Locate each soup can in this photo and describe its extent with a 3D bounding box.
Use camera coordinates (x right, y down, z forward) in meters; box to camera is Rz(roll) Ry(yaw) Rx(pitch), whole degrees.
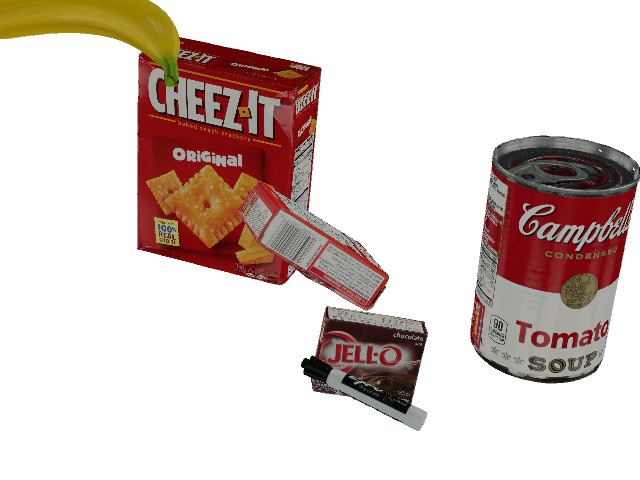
[{"bbox_3d":[0.111,0.009,0.515,0.068,0.102,0.068,3,26,-1],"label":"soup can"}]

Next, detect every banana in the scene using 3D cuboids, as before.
[{"bbox_3d":[-0.188,-0.173,0.849,0.198,0.069,0.037,15,-38,18],"label":"banana"}]

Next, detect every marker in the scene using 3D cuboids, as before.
[{"bbox_3d":[0.037,0.134,0.947,0.121,0.020,0.020,25,7,16],"label":"marker"}]

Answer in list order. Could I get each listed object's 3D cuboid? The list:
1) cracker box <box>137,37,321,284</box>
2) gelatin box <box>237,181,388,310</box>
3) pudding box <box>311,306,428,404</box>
[{"bbox_3d":[-0.094,-0.075,1.042,0.164,0.214,0.072,14,31,15],"label":"cracker box"},{"bbox_3d":[-0.005,0.003,0.687,0.089,0.030,0.073,33,6,-21],"label":"gelatin box"},{"bbox_3d":[0.052,0.125,1.158,0.113,0.090,0.039,8,23,-6],"label":"pudding box"}]
